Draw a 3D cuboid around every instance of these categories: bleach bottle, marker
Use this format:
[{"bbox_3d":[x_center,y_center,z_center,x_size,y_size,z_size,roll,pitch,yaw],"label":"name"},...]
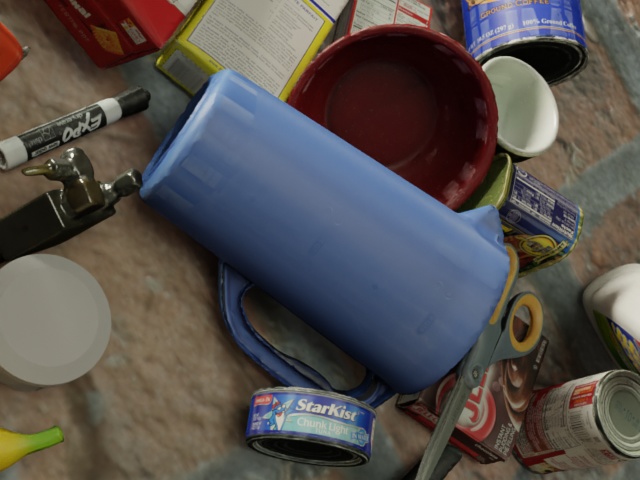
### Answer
[{"bbox_3d":[0.265,0.076,0.807,0.068,0.250,0.102,-28,90,5],"label":"bleach bottle"},{"bbox_3d":[-0.165,-0.078,0.724,0.120,0.020,0.020,-31,91,-36],"label":"marker"}]

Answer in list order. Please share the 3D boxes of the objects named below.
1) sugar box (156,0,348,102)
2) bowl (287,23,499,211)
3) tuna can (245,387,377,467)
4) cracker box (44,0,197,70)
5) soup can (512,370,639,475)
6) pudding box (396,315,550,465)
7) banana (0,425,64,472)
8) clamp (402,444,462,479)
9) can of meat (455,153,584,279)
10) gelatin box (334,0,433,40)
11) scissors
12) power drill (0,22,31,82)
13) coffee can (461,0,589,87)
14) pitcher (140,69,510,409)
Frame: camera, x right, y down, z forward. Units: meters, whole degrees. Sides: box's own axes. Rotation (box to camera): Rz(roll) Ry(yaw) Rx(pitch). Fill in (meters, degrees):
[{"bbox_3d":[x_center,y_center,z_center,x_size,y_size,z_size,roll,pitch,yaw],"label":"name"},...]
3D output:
[{"bbox_3d":[-0.042,-0.171,0.818,0.093,0.048,0.176,39,54,-15],"label":"sugar box"},{"bbox_3d":[0.050,-0.088,0.809,0.162,0.162,0.055,35,14,-17],"label":"bowl"},{"bbox_3d":[-0.006,0.126,0.711,0.086,0.086,0.033,20,66,-25],"label":"tuna can"},{"bbox_3d":[-0.133,-0.247,0.735,0.164,0.072,0.213,52,45,-29],"label":"cracker box"},{"bbox_3d":[0.202,0.141,0.824,0.068,0.102,0.068,11,68,-28],"label":"soup can"},{"bbox_3d":[0.119,0.103,0.825,0.090,0.039,0.113,35,58,-17],"label":"pudding box"},{"bbox_3d":[-0.242,0.075,0.606,0.197,0.037,0.069,43,71,-14],"label":"banana"},{"bbox_3d":[0.048,0.221,0.741,0.171,0.039,0.120,-14,75,-30],"label":"clamp"},{"bbox_3d":[0.143,-0.014,0.844,0.083,0.102,0.057,29,59,-23],"label":"can of meat"},{"bbox_3d":[0.051,-0.169,0.883,0.073,0.030,0.089,23,63,-22],"label":"gelatin box"},{"bbox_3d":[0.123,0.099,0.782,0.096,0.016,0.201,36,61,-36],"label":"scissors"},{"bbox_3d":[-0.242,-0.179,0.606,0.184,0.057,0.188,44,17,-50],"label":"power drill"},{"bbox_3d":[0.173,-0.213,0.929,0.102,0.103,0.140,6,70,-30],"label":"coffee can"},{"bbox_3d":[-0.005,0.001,0.740,0.242,0.145,0.149,34,47,-13],"label":"pitcher"}]
